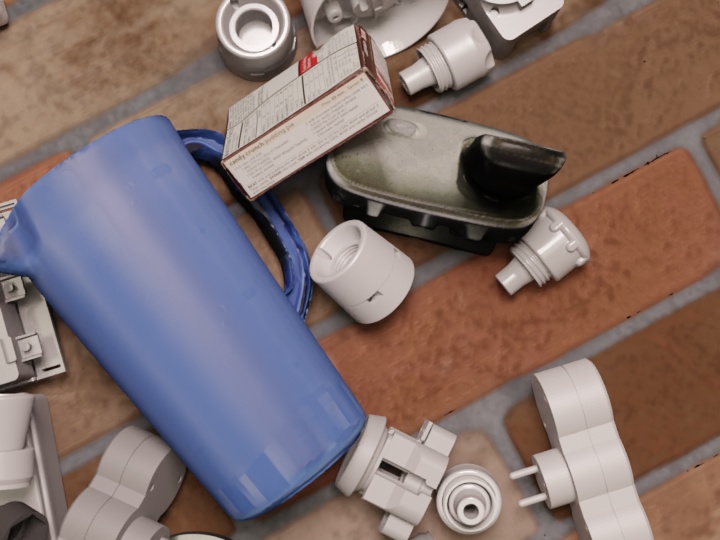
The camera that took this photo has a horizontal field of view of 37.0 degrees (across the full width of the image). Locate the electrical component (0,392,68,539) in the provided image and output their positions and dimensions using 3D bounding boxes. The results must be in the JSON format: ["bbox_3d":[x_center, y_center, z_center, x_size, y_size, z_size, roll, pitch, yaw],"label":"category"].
[{"bbox_3d":[-0.254,0.143,0.701,0.109,0.056,0.108,-12,85,-2],"label":"electrical component"}]

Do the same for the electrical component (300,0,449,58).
[{"bbox_3d":[0.007,-0.188,0.717,0.099,0.099,0.064,-22,80,-3],"label":"electrical component"}]

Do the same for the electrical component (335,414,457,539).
[{"bbox_3d":[0.020,0.130,0.707,0.057,0.058,0.078,27,85,-1],"label":"electrical component"}]

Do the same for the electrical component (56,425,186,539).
[{"bbox_3d":[-0.145,0.172,0.678,0.074,0.052,0.138,20,63,16],"label":"electrical component"}]

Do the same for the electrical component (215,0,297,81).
[{"bbox_3d":[-0.072,-0.162,0.736,0.055,0.047,0.055,0,85,-1],"label":"electrical component"}]

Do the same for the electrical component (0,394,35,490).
[{"bbox_3d":[-0.221,0.103,0.652,0.045,0.045,0.055,-1,85,-1],"label":"electrical component"}]

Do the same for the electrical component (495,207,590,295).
[{"bbox_3d":[0.121,-0.009,0.728,0.062,0.048,0.048,-40,87,3],"label":"electrical component"}]

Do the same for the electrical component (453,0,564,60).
[{"bbox_3d":[0.093,-0.199,0.738,0.050,0.055,0.089,-34,86,-4],"label":"electrical component"}]

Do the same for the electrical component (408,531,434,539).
[{"bbox_3d":[0.032,0.203,0.706,0.055,0.045,0.045,-32,86,-4],"label":"electrical component"}]

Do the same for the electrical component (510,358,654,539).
[{"bbox_3d":[0.137,0.135,0.710,0.074,0.052,0.138,-17,86,-2],"label":"electrical component"}]

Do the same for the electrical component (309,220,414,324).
[{"bbox_3d":[0.000,0.000,0.710,0.047,0.055,0.055,40,85,-31],"label":"electrical component"}]

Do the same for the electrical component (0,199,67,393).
[{"bbox_3d":[-0.251,0.020,0.708,0.079,0.063,0.121,-17,85,-2],"label":"electrical component"}]

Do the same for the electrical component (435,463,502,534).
[{"bbox_3d":[0.071,0.151,0.702,0.043,0.062,0.043,0,89,3],"label":"electrical component"}]

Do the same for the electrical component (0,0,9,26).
[{"bbox_3d":[-0.296,-0.188,0.727,0.096,0.061,0.061,-17,85,-2],"label":"electrical component"}]

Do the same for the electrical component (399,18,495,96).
[{"bbox_3d":[0.057,-0.142,0.738,0.062,0.043,0.043,-29,86,-2],"label":"electrical component"}]
